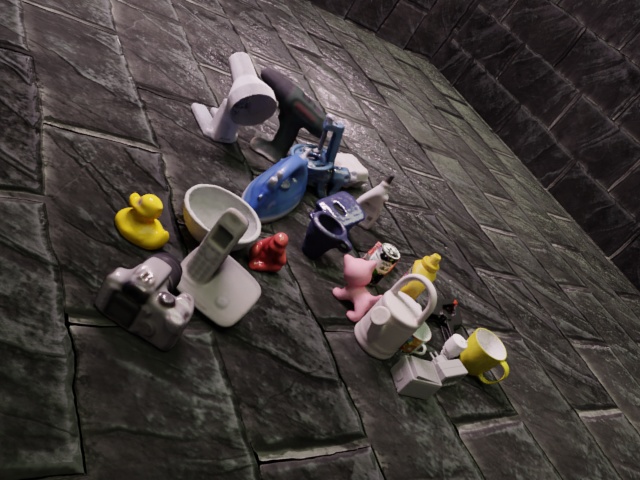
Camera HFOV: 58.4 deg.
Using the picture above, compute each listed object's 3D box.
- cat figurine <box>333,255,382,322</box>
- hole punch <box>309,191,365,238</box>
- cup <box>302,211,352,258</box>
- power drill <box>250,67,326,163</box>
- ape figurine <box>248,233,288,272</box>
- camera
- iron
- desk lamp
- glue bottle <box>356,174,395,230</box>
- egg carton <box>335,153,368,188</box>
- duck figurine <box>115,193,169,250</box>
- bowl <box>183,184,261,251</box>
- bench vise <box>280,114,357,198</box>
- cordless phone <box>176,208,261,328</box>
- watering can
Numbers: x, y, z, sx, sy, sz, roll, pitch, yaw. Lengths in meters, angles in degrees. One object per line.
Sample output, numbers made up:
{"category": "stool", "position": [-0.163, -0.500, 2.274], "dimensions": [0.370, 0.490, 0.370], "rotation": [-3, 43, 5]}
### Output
{"category": "cat figurine", "position": [0.089, 0.096, 1.247], "dimensions": [0.067, 0.117, 0.127], "rotation": [-2, 48, -48]}
{"category": "hole punch", "position": [0.045, -0.062, 1.445], "dimensions": [0.101, 0.091, 0.108], "rotation": [-6, 51, -50]}
{"category": "cup", "position": [0.012, 0.005, 1.314], "dimensions": [0.117, 0.095, 0.092], "rotation": [43, 30, 10]}
{"category": "power drill", "position": [-0.098, -0.316, 1.525], "dimensions": [0.230, 0.208, 0.075], "rotation": [29, 31, -13]}
{"category": "ape figurine", "position": [-0.098, 0.021, 1.178], "dimensions": [0.078, 0.092, 0.076], "rotation": [37, 30, -1]}
{"category": "camera", "position": [-0.258, 0.079, 0.921], "dimensions": [0.143, 0.100, 0.137], "rotation": [35, 30, -5]}
{"category": "iron", "position": [-0.097, -0.133, 1.342], "dimensions": [0.118, 0.141, 0.259], "rotation": [38, 30, 1]}
{"category": "desk lamp", "position": [-0.216, -0.347, 1.438], "dimensions": [0.118, 0.213, 0.202], "rotation": [4, 43, -43]}
{"category": "glue bottle", "position": [0.147, -0.110, 1.536], "dimensions": [0.078, 0.173, 0.037], "rotation": [33, 30, -7]}
{"category": "egg carton", "position": [0.073, -0.203, 1.690], "dimensions": [0.151, 0.069, 0.107], "rotation": [-9, 54, -52]}
{"category": "duck figurine", "position": [-0.313, -0.040, 1.042], "dimensions": [0.104, 0.086, 0.078], "rotation": [39, 30, 3]}
{"category": "bowl", "position": [-0.207, -0.031, 1.152], "dimensions": [0.168, 0.074, 0.167], "rotation": [27, 32, -18]}
{"category": "bench vise", "position": [0.017, -0.225, 1.510], "dimensions": [0.208, 0.219, 0.121], "rotation": [8, 41, -40]}
{"category": "cordless phone", "position": [-0.156, 0.047, 0.989], "dimensions": [0.147, 0.185, 0.094], "rotation": [39, 30, 3]}
{"category": "watering can", "position": [0.160, 0.153, 1.169], "dimensions": [0.101, 0.194, 0.173], "rotation": [40, 30, 5]}
